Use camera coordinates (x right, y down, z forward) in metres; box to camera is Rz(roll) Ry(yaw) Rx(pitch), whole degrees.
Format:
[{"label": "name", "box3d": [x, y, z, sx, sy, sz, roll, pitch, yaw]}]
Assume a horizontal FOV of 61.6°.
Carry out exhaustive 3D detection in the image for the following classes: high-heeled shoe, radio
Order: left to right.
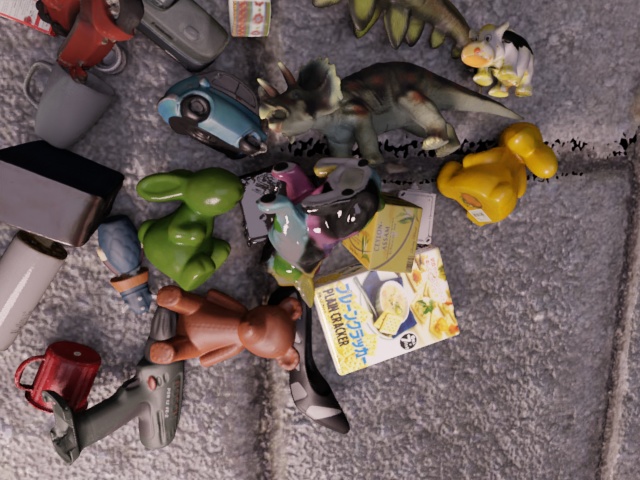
[{"label": "radio", "box3d": [-0.340, -0.067, 0.698, 0.131, 0.230, 0.073, 24, 99, -18]}, {"label": "high-heeled shoe", "box3d": [-0.002, 0.186, 0.869, 0.249, 0.086, 0.145, 45, 107, 0]}]

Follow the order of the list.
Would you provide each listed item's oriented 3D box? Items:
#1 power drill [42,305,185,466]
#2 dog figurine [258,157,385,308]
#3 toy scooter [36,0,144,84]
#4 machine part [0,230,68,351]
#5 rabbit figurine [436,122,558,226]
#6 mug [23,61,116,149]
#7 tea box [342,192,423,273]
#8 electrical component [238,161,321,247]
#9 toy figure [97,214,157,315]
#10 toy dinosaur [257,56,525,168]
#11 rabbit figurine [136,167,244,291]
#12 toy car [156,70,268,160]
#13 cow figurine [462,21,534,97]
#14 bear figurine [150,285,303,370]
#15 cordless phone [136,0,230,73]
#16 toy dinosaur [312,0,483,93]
[{"label": "power drill", "box3d": [-0.298, 0.223, 0.807, 0.207, 0.086, 0.231, -19, 113, -51]}, {"label": "dog figurine", "box3d": [-0.002, -0.002, 0.756, 0.192, 0.108, 0.219, -2, 135, 9]}, {"label": "toy scooter", "box3d": [-0.307, -0.282, 0.683, 0.184, 0.075, 0.135, 42, 112, 20]}, {"label": "machine part", "box3d": [-0.448, 0.074, 0.788, 0.079, 0.079, 0.243, 33, 94, -14]}, {"label": "rabbit figurine", "box3d": [0.288, -0.123, 0.839, 0.122, 0.162, 0.173, 42, 75, -3]}, {"label": "mug", "box3d": [-0.359, -0.187, 0.745, 0.109, 0.081, 0.107, 30, 105, -19]}, {"label": "tea box", "box3d": [0.087, -0.019, 0.805, 0.068, 0.170, 0.098, 5, 100, -11]}, {"label": "electrical component", "box3d": [-0.062, -0.059, 0.831, 0.134, 0.058, 0.114, -15, 106, -5]}, {"label": "toy figure", "box3d": [-0.291, 0.039, 0.816, 0.064, 0.058, 0.154, -11, 107, -2]}, {"label": "toy dinosaur", "box3d": [0.094, -0.201, 0.797, 0.405, 0.131, 0.192, -18, 86, -17]}, {"label": "rabbit figurine", "box3d": [-0.181, -0.041, 0.788, 0.159, 0.121, 0.170, 39, 109, 6]}, {"label": "toy car", "box3d": [-0.142, -0.187, 0.770, 0.161, 0.109, 0.103, 24, 80, -22]}, {"label": "cow figurine", "box3d": [0.268, -0.278, 0.796, 0.167, 0.068, 0.098, 11, 88, -51]}, {"label": "bear figurine", "box3d": [-0.132, 0.133, 0.796, 0.196, 0.132, 0.120, 1, 79, 25]}, {"label": "cordless phone", "box3d": [-0.170, -0.339, 0.742, 0.146, 0.089, 0.184, 38, 90, -14]}, {"label": "toy dinosaur", "box3d": [0.098, -0.387, 0.766, 0.471, 0.105, 0.198, 28, 102, -19]}]
